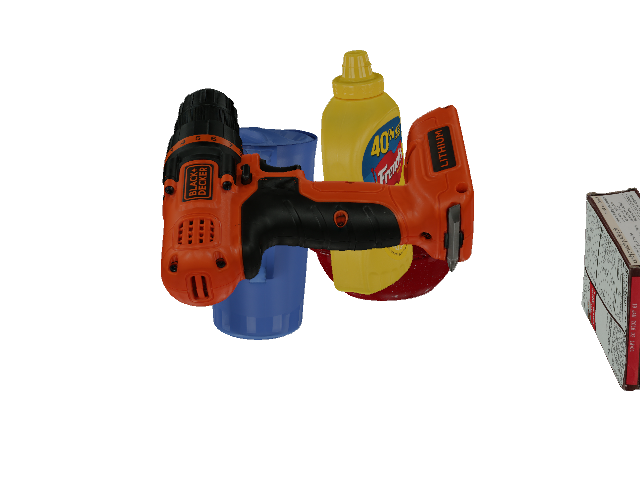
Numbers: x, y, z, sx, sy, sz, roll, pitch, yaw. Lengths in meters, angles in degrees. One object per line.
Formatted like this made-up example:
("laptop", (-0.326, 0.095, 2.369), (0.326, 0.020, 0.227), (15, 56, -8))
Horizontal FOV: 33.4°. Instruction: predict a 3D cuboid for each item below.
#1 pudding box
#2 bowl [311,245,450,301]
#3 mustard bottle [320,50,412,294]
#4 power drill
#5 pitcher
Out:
("pudding box", (0.200, 0.029, 0.687), (0.039, 0.090, 0.113), (-4, 27, 0))
("bowl", (0.069, 0.023, 1.087), (0.162, 0.055, 0.162), (-3, 13, 1))
("mustard bottle", (0.037, -0.060, 0.873), (0.058, 0.191, 0.096), (6, 25, 29))
("power drill", (-0.005, -0.039, 0.661), (0.187, 0.057, 0.184), (-6, 44, 2))
("pitcher", (-0.073, -0.008, 1.253), (0.145, 0.243, 0.148), (13, 19, 39))
